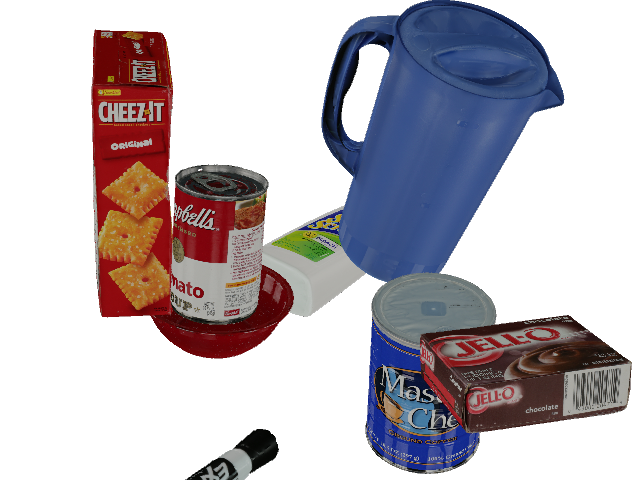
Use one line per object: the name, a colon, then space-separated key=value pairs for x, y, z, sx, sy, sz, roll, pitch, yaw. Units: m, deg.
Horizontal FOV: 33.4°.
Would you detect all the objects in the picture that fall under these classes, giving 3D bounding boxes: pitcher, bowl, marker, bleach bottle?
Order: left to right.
marker: x=-0.059 y=0.124 z=0.531 sx=0.020 sy=0.020 sz=0.120 roll=0 pitch=15 yaw=32
bowl: x=-0.110 y=0.076 z=1.119 sx=0.162 sy=0.055 sz=0.162 roll=5 pitch=28 yaw=-3
bleach bottle: x=0.030 y=-0.003 z=1.259 sx=0.103 sy=0.068 sz=0.250 roll=23 pitch=39 yaw=32
pitcher: x=0.086 y=-0.080 z=0.933 sx=0.144 sy=0.243 sz=0.149 roll=-16 pitch=54 yaw=-33

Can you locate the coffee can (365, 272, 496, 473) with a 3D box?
coffee can: x=0.092 y=0.113 z=0.915 sx=0.103 sy=0.140 sz=0.103 roll=1 pitch=33 yaw=-1

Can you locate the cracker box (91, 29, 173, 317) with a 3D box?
cracker box: x=-0.167 y=-0.063 z=0.956 sx=0.072 sy=0.214 sz=0.164 roll=-1 pitch=27 yaw=-11

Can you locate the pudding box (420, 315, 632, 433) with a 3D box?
pudding box: x=0.131 y=0.085 z=0.698 sx=0.113 sy=0.039 sz=0.090 roll=-4 pitch=17 yaw=-12

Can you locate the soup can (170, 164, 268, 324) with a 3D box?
soup can: x=-0.076 y=0.002 z=0.790 sx=0.068 sy=0.102 sz=0.068 roll=5 pitch=23 yaw=-2
